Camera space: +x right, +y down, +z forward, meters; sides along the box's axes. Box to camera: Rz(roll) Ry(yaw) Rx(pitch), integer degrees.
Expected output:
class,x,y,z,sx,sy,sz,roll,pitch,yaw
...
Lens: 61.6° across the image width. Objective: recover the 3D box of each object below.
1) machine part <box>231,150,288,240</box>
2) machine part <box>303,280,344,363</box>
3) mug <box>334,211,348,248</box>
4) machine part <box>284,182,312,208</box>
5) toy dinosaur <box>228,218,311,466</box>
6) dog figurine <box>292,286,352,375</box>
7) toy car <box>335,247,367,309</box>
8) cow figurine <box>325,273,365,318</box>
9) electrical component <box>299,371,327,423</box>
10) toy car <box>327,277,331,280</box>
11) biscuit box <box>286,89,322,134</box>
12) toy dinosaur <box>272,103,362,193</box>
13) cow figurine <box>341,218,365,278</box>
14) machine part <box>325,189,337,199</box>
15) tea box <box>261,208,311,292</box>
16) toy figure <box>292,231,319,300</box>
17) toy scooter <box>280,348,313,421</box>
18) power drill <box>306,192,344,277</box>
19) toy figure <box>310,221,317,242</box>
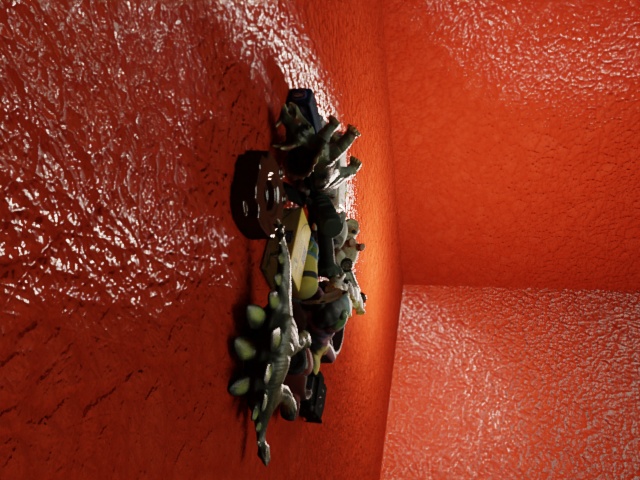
class,x,y,z,sx,sy,sz,roll,pitch,yaw
machine part,-0.117,-0.088,1.061,0.179,0.056,0.179,0,90,-74
machine part,0.011,0.227,1.506,0.201,0.087,0.201,-45,135,-70
mug,0.050,-0.026,1.577,0.109,0.081,0.107,-55,-163,23
machine part,-0.074,-0.106,1.214,0.039,0.084,0.139,-57,160,12
toy dinosaur,-0.092,0.200,1.054,0.198,0.105,0.471,33,60,-73
dog figurine,0.009,0.227,1.327,0.108,0.192,0.219,-30,115,-42
toy car,0.080,0.113,1.546,0.074,0.056,0.201,-132,-162,-68
cow figurine,0.062,0.134,1.421,0.167,0.068,0.098,52,25,-50
electrical component,-0.024,0.413,1.431,0.134,0.058,0.115,70,23,-55
toy car,0.038,0.099,1.600,0.202,0.053,0.089,46,53,-38
biscuit box,-0.031,-0.292,1.381,0.202,0.059,0.063,73,24,-51
toy dinosaur,0.006,-0.185,1.330,0.192,0.131,0.404,-43,157,-7
cow figurine,0.082,0.024,1.742,0.085,0.127,0.195,21,81,-33
machine part,0.012,-0.205,1.519,0.079,0.079,0.243,25,66,-74
tea box,-0.073,0.021,1.208,0.098,0.068,0.170,70,24,-52
toy figure,-0.041,0.056,1.287,0.082,0.089,0.180,64,29,-47
toy scooter,-0.053,0.332,1.282,0.135,0.075,0.183,37,58,-72
power drill,0.009,-0.020,1.404,0.232,0.086,0.207,-128,-143,-65
toy figure,-0.001,-0.004,1.508,0.058,0.064,0.154,-177,-87,-65
